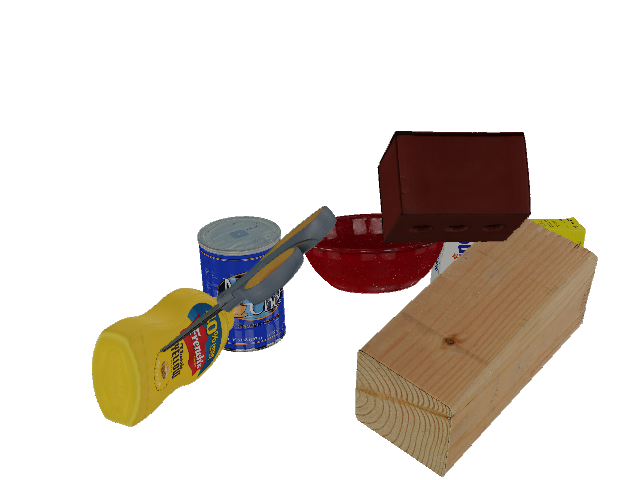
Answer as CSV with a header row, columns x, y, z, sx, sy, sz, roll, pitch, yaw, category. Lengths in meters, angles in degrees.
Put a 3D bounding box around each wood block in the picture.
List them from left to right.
x,y,z,sx,sy,sz,roll,pitch,yaw,category
0.128,0.078,0.869,0.091,0.090,0.205,31,52,29,wood block

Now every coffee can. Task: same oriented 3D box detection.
x,y,z,sx,sy,sz,roll,pitch,yaw,category
-0.097,0.053,1.335,0.103,0.140,0.103,-2,25,1,coffee can

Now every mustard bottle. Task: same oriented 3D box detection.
x,y,z,sx,sy,sz,roll,pitch,yaw,category
-0.142,0.100,1.045,0.058,0.096,0.191,11,22,26,mustard bottle

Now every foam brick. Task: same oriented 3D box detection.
x,y,z,sx,sy,sz,roll,pitch,yaw,category
0.077,-0.030,0.621,0.078,0.051,0.053,-1,-19,-9,foam brick

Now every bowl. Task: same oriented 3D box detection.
x,y,z,sx,sy,sz,roll,pitch,yaw,category
0.054,0.015,1.086,0.162,0.055,0.162,-3,13,1,bowl

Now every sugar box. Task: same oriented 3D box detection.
x,y,z,sx,sy,sz,roll,pitch,yaw,category
0.226,0.021,1.293,0.176,0.093,0.048,-2,22,-10,sugar box

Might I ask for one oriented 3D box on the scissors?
x,y,z,sx,sy,sz,roll,pitch,yaw,category
-0.065,0.046,0.783,0.202,0.016,0.096,-41,10,23,scissors
